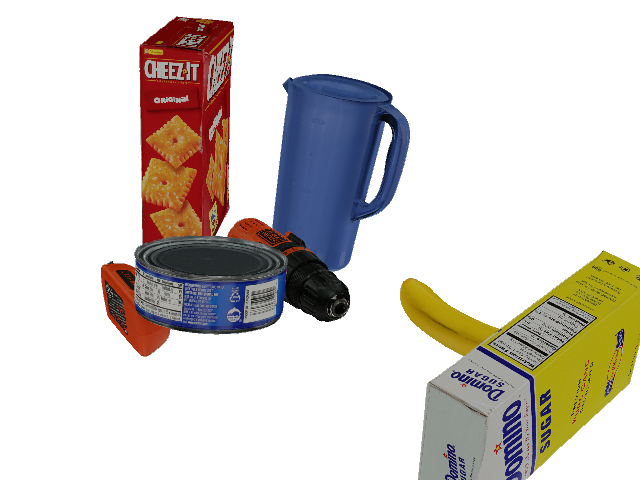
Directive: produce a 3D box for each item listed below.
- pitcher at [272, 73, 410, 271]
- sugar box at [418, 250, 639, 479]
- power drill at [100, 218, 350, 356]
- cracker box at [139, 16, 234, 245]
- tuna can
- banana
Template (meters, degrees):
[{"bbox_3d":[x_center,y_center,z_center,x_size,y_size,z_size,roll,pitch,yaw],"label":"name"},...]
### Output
[{"bbox_3d":[0.015,-0.083,1.366,0.144,0.243,0.149,5,21,-15],"label":"pitcher"},{"bbox_3d":[0.130,0.085,0.630,0.048,0.093,0.175,27,43,33],"label":"sugar box"},{"bbox_3d":[-0.088,0.044,0.954,0.187,0.057,0.185,-15,26,-27],"label":"power drill"},{"bbox_3d":[-0.133,-0.108,1.095,0.072,0.214,0.164,5,22,3],"label":"cracker box"},{"bbox_3d":[-0.062,0.024,0.602,0.086,0.034,0.086,4,14,-1],"label":"tuna can"},{"bbox_3d":[0.134,0.082,1.027,0.069,0.037,0.198,1,19,-45],"label":"banana"}]
